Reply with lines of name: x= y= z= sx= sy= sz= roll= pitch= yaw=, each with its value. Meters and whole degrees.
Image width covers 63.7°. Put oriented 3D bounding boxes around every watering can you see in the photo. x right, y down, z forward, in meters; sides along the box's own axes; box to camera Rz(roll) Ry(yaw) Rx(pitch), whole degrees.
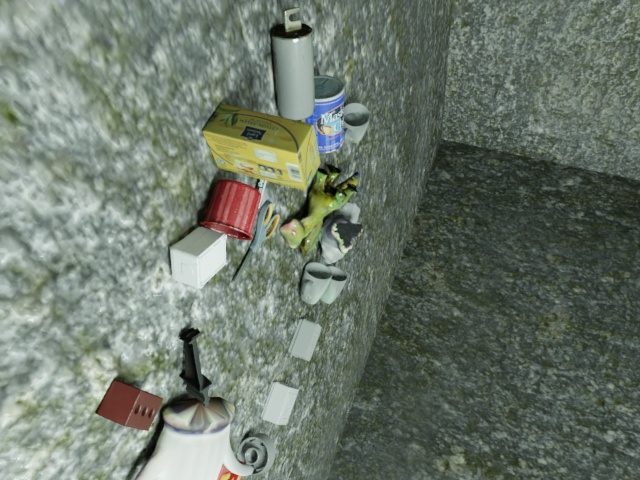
watering can: x=-0.220 y=0.406 z=0.985 sx=0.346 sy=0.104 sz=0.224 roll=10 pitch=95 yaw=-61

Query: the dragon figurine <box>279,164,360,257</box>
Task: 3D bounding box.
dragon figurine: x=0.004 y=-0.070 z=1.393 sx=0.240 sy=0.123 sz=0.413 roll=-61 pitch=166 yaw=18

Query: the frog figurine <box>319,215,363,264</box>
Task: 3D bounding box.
frog figurine: x=0.040 y=0.000 z=1.557 sx=0.157 sy=0.122 sz=0.140 roll=-34 pitch=-144 yaw=57
